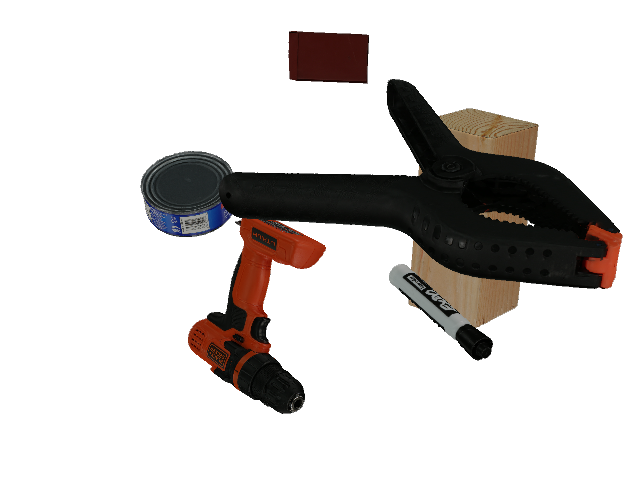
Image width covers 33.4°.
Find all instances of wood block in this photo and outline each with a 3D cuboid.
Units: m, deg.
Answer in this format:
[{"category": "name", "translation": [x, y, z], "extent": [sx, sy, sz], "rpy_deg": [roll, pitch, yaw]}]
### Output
[{"category": "wood block", "translation": [0.160, -0.025, 1.129], "extent": [0.090, 0.206, 0.090], "rpy_deg": [20, 27, 38]}]

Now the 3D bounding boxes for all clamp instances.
[{"category": "clamp", "translation": [0.060, -0.023, 0.580], "extent": [0.164, 0.036, 0.210], "rpy_deg": [-30, 44, -32]}]

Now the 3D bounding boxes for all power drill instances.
[{"category": "power drill", "translation": [-0.061, 0.078, 1.182], "extent": [0.185, 0.188, 0.057], "rpy_deg": [28, 11, 41]}]

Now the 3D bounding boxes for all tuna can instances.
[{"category": "tuna can", "translation": [-0.122, -0.043, 0.989], "extent": [0.086, 0.034, 0.086], "rpy_deg": [-2, 45, 1]}]

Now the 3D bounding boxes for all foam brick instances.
[{"category": "foam brick", "translation": [0.008, -0.193, 1.124], "extent": [0.078, 0.051, 0.053], "rpy_deg": [1, 11, -11]}]

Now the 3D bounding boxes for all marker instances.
[{"category": "marker", "translation": [0.089, 0.053, 0.793], "extent": [0.020, 0.020, 0.121], "rpy_deg": [0, 26, -30]}]
